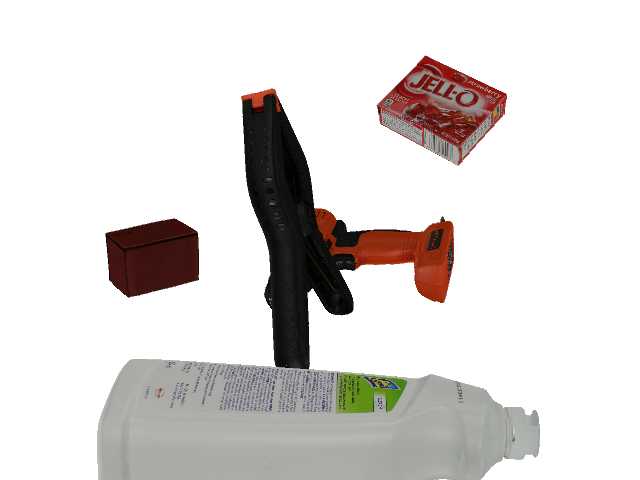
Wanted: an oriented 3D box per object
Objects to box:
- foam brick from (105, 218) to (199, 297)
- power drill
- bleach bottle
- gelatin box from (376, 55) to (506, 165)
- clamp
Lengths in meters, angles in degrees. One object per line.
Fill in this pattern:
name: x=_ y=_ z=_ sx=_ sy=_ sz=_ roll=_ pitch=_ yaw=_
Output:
foam brick: x=-0.164 y=0.016 z=1.044 sx=0.078 sy=0.051 sz=0.053 roll=-14 pitch=24 yaw=-28
power drill: x=0.044 y=0.024 z=1.143 sx=0.188 sy=0.057 sz=0.184 roll=4 pitch=31 yaw=13
bleach bottle: x=0.003 y=0.115 z=0.631 sx=0.251 sy=0.068 sz=0.102 roll=1 pitch=20 yaw=2
gelatin box: x=0.106 y=-0.116 z=0.937 sx=0.089 sy=0.073 sz=0.030 roll=32 pitch=-26 yaw=25
clamp: x=-0.020 y=-0.012 z=0.828 sx=0.036 sy=0.210 sz=0.164 roll=-11 pitch=4 yaw=16
